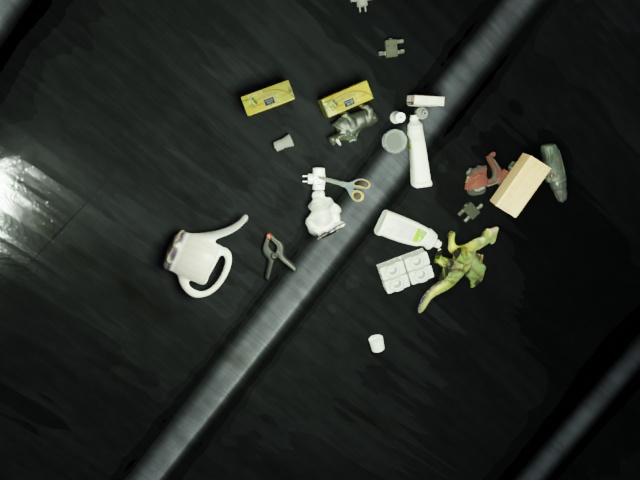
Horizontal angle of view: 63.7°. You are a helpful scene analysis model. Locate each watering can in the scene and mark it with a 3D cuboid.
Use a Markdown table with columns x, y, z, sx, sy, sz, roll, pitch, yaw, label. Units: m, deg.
| x | y | z | sx | sy | sz | roll | pitch | yaw | label |
| --- | --- | --- | --- | --- | --- | --- | --- | --- | --- |
| -0.405 | 0.032 | 1.795 | 0.224 | 0.346 | 0.105 | 25 | 7 | -10 | watering can |

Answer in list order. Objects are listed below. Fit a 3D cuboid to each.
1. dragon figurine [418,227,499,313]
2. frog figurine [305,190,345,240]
| x | y | z | sx | sy | sz | roll | pitch | yaw | label |
| --- | --- | --- | --- | --- | --- | --- | --- | --- | --- |
| 0.532 | 0.117 | 1.917 | 0.241 | 0.408 | 0.124 | 24 | 8 | -30 | dragon figurine |
| 0.006 | -0.092 | 1.833 | 0.137 | 0.160 | 0.122 | -29 | -9 | 12 | frog figurine |
